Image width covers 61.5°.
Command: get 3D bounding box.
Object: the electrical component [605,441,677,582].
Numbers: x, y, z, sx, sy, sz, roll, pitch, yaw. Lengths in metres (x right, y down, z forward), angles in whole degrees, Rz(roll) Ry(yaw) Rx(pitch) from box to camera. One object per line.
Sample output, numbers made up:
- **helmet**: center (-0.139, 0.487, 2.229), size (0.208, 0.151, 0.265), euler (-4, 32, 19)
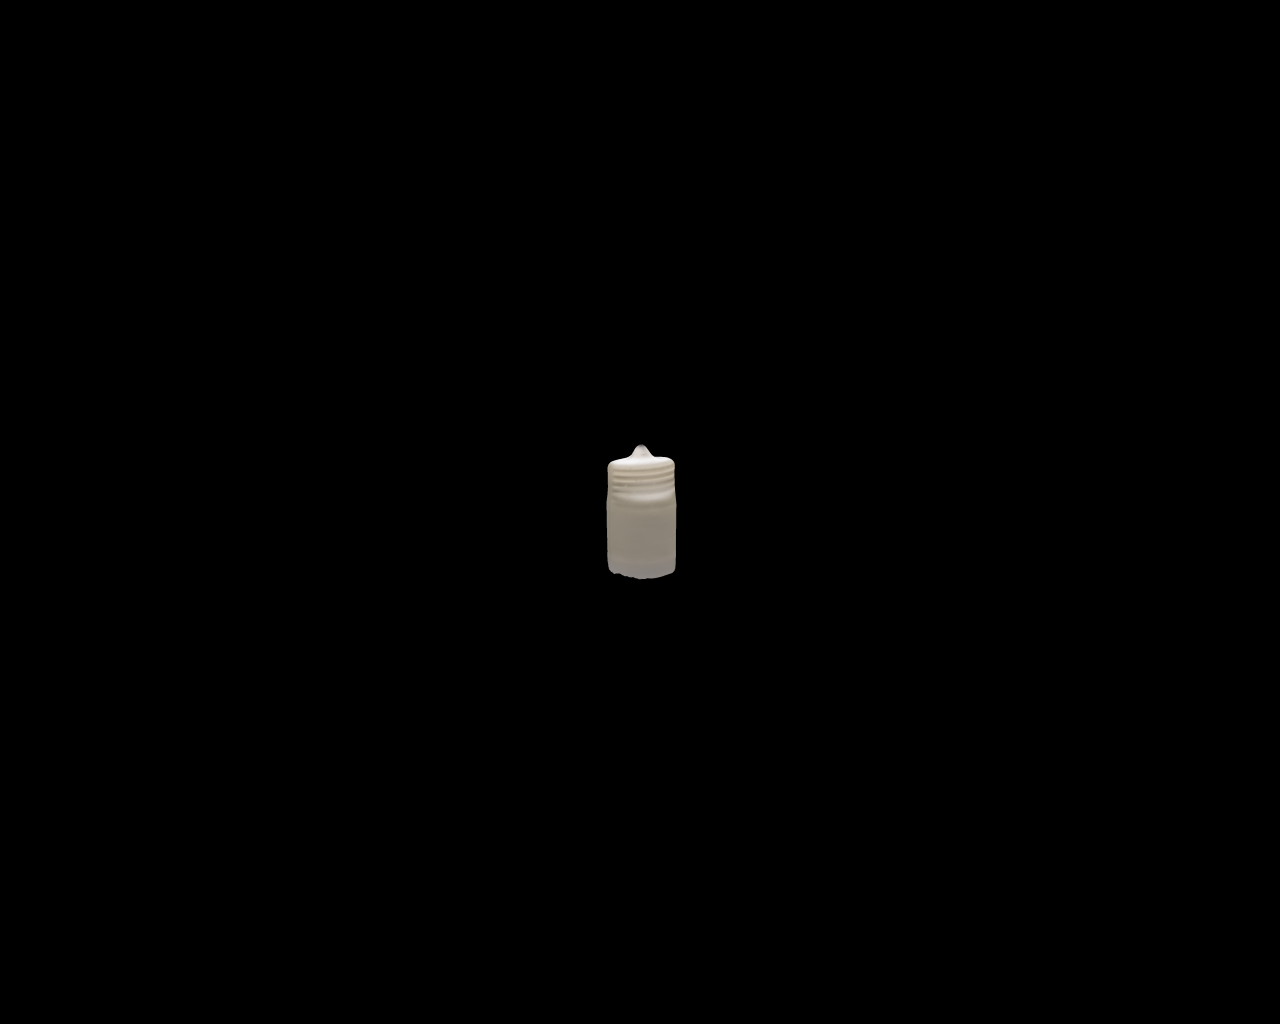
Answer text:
- **electrical component**: center (0.001, -0.003, 0.650), size (0.043, 0.080, 0.043), euler (0, 14, 0)
